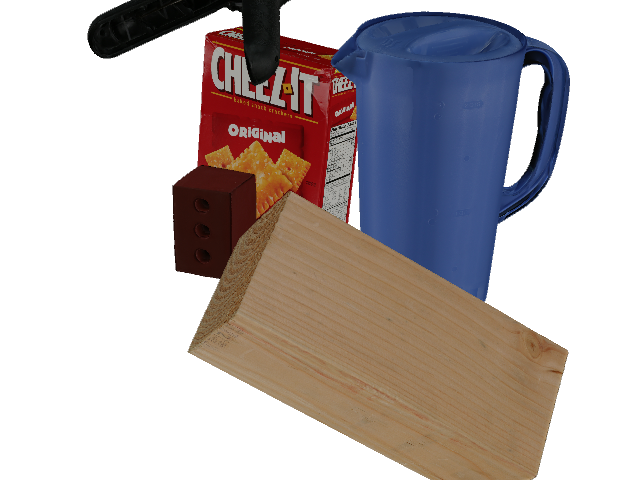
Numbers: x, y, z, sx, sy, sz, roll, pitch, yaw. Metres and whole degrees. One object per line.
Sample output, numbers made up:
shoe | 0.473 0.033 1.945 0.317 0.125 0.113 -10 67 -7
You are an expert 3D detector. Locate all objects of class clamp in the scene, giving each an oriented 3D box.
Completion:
clamp | -0.039 -0.146 0.618 0.120 0.039 0.171 26 57 27

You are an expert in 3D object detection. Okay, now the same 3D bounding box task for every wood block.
wood block | 0.037 0.069 0.663 0.206 0.090 0.090 29 -30 -13

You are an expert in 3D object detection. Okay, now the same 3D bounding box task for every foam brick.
foam brick | -0.086 -0.015 0.878 0.053 0.078 0.051 9 24 20

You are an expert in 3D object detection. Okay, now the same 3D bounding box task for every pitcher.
pitcher | 0.101 -0.057 0.871 0.149 0.243 0.144 20 34 32

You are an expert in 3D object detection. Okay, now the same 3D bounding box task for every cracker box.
cracker box | -0.048 -0.101 1.120 0.164 0.214 0.072 19 27 29
